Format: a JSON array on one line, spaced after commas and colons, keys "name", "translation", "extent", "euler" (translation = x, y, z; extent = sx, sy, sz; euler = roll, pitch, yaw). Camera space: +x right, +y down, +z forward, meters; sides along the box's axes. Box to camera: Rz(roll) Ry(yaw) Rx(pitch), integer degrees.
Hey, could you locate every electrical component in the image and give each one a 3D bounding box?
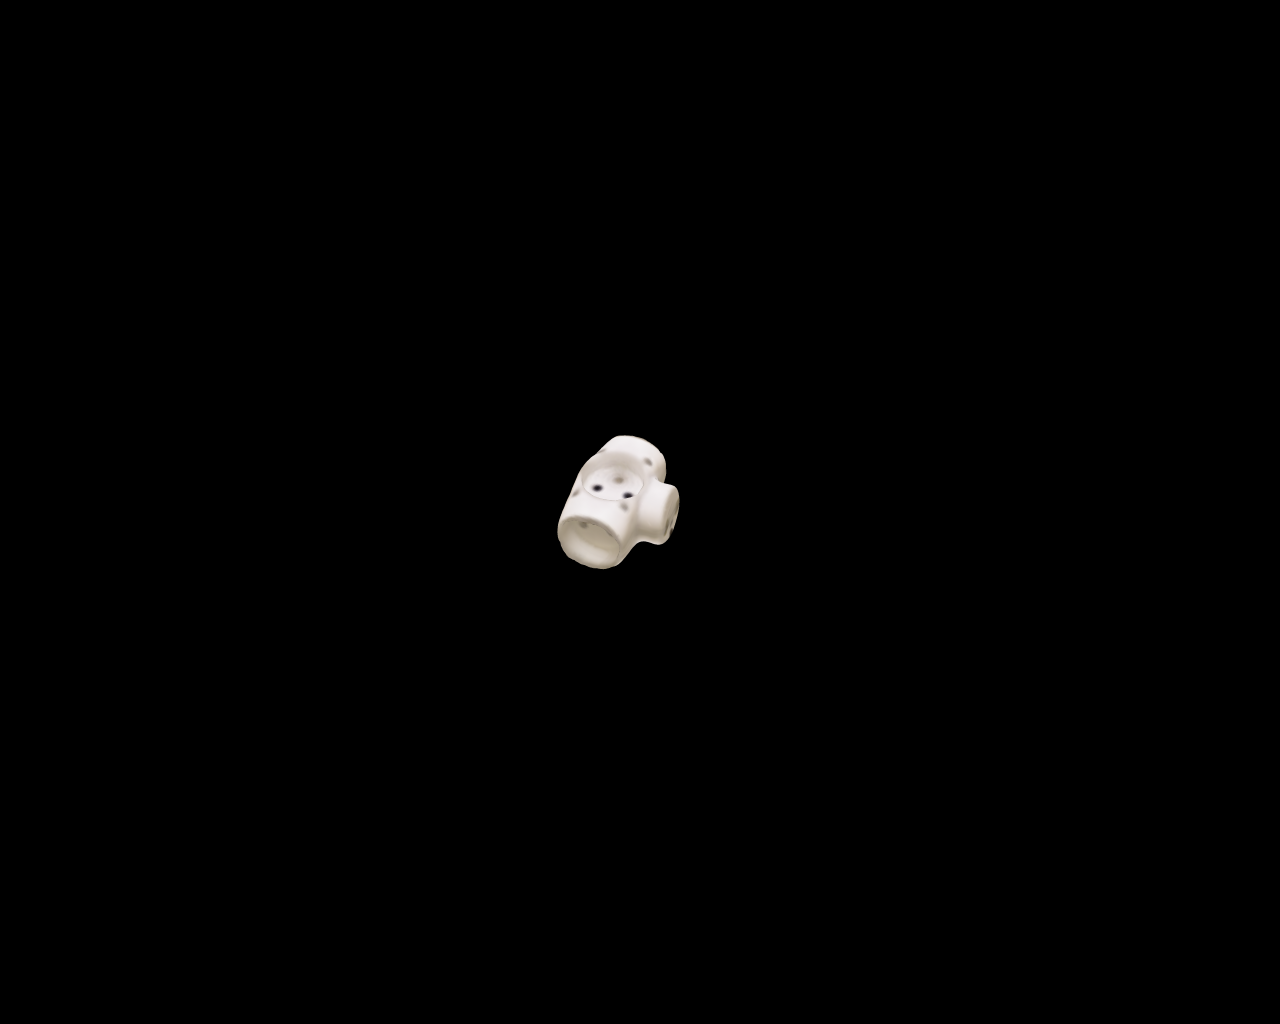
[{"name": "electrical component", "translation": [0.001, -0.003, 0.650], "extent": [0.079, 0.044, 0.077], "euler": [15, 47, 15]}]
